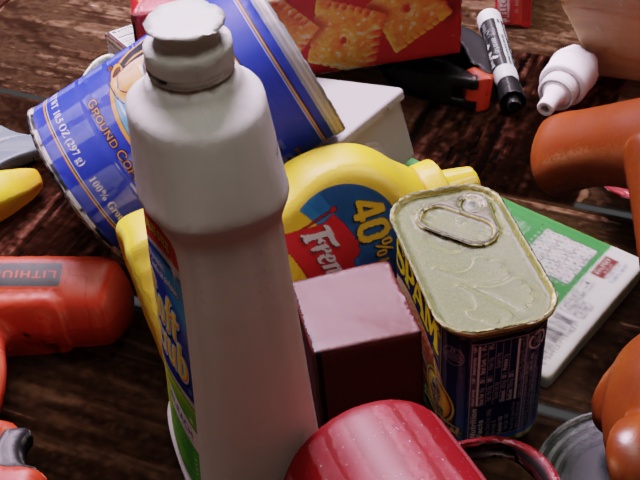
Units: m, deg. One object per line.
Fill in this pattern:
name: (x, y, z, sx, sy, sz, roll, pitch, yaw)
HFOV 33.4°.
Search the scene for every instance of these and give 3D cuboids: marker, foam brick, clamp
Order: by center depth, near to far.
foam brick: (0.019, 0.058, 0.523, 0.051, 0.078, 0.053, -13, 42, -7)
marker: (0.131, -0.130, 0.773, 0.020, 0.020, 0.121, -4, 41, 1)
clamp: (0.056, -0.143, 0.781, 0.120, 0.039, 0.172, -23, 44, -14)

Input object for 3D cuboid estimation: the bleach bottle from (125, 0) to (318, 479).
bleach bottle: (-0.042, 0.015, 0.445, 0.068, 0.251, 0.103, -15, 42, -13)

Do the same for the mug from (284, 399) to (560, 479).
mug: (0.045, 0.117, 0.445, 0.117, 0.093, 0.082, -23, 39, -11)

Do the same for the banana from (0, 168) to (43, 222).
banana: (-0.237, 0.016, 0.630, 0.069, 0.037, 0.197, 21, 46, 2)

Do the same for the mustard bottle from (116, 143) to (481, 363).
mustard bottle: (-0.004, 0.001, 0.564, 0.191, 0.096, 0.058, -21, 34, -11)

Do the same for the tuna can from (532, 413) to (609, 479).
tuna can: (0.137, 0.119, 0.476, 0.086, 0.034, 0.086, -3, 41, 2)

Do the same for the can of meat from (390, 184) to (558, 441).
can of meat: (0.071, 0.037, 0.518, 0.057, 0.084, 0.102, -11, 41, -8)

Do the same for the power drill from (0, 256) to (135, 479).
power drill: (-0.144, 0.088, 0.519, 0.184, 0.057, 0.187, 0, 41, 5)

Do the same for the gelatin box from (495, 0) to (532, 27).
gelatin box: (0.153, -0.219, 0.832, 0.030, 0.073, 0.089, 4, 43, 11)

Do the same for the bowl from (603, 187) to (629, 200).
bowl: (0.243, -0.064, 0.622, 0.162, 0.055, 0.162, -4, 21, 1)

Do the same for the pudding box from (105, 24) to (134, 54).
pudding box: (-0.091, -0.129, 0.778, 0.089, 0.039, 0.114, -27, 44, -26)

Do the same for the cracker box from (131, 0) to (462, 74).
cracker box: (-0.024, -0.181, 0.746, 0.213, 0.072, 0.164, -8, 38, -5)

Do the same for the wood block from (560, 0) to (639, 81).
wood block: (0.270, -0.154, 0.677, 0.206, 0.090, 0.090, 18, 67, 46)

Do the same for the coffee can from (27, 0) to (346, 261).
coffee can: (-0.072, -0.066, 0.584, 0.140, 0.102, 0.103, -32, 44, 4)

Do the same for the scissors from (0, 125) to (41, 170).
scissors: (-0.193, -0.052, 0.715, 0.202, 0.016, 0.096, 6, 44, 12)
